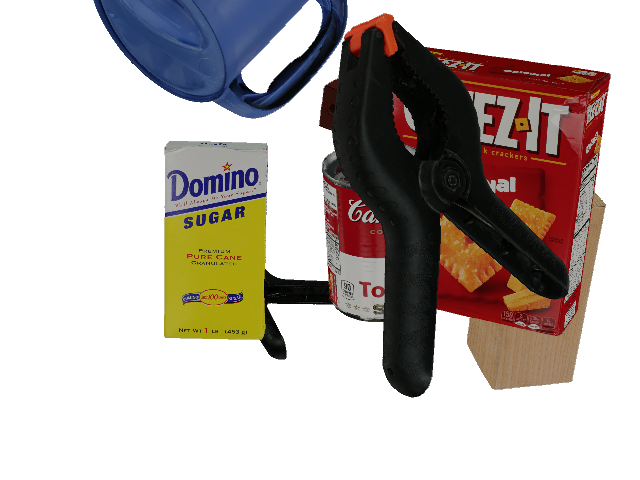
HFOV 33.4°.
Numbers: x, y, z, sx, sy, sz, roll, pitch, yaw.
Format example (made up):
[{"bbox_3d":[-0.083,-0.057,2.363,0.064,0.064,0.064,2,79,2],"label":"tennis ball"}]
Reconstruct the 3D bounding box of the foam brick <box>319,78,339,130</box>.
[{"bbox_3d":[0.045,-0.153,1.251,0.078,0.053,0.051,21,33,23],"label":"foam brick"}]

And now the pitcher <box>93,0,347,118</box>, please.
[{"bbox_3d":[-0.046,-0.221,0.838,0.145,0.242,0.149,27,-31,28],"label":"pitcher"}]

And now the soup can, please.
[{"bbox_3d":[0.037,-0.006,0.708,0.068,0.102,0.068,-3,29,1],"label":"soup can"}]

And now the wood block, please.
[{"bbox_3d":[0.212,0.039,1.077,0.090,0.206,0.090,-4,30,-11],"label":"wood block"}]

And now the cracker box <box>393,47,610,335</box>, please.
[{"bbox_3d":[0.139,-0.040,0.888,0.164,0.214,0.072,13,27,24],"label":"cracker box"}]

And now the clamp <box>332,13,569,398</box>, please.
[{"bbox_3d":[0.046,-0.016,0.498,0.120,0.171,0.039,-40,14,-37],"label":"clamp"}]

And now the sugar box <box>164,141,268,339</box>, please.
[{"bbox_3d":[-0.095,0.000,0.966,0.093,0.176,0.048,1,13,-2],"label":"sugar box"}]

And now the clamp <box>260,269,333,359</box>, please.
[{"bbox_3d":[-0.076,0.066,1.200,0.210,0.036,0.164,15,29,24],"label":"clamp"}]
